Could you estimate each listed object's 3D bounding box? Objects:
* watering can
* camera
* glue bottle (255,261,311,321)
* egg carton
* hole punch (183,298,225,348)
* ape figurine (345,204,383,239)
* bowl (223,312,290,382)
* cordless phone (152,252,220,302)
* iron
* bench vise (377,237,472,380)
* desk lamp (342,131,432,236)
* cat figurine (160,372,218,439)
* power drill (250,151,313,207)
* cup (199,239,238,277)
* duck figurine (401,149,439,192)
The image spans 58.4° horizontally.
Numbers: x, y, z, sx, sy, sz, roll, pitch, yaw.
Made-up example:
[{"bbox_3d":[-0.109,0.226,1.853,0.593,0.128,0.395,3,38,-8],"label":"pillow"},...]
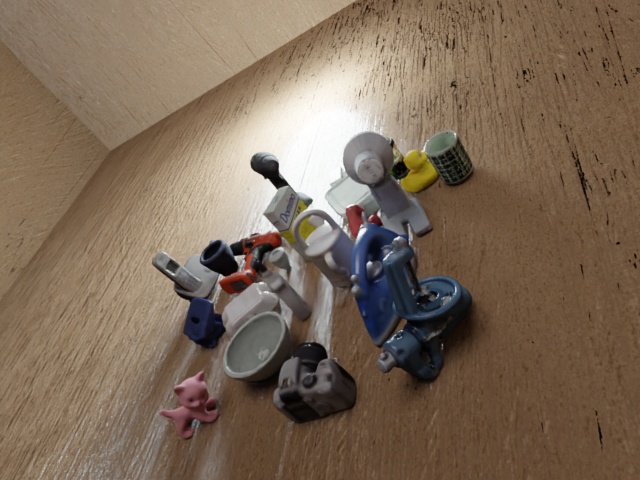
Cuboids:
[{"bbox_3d":[0.010,0.006,1.269,0.101,0.194,0.172,-45,31,-8],"label":"watering can"},{"bbox_3d":[-0.015,0.250,1.070,0.143,0.101,0.137,-23,34,26],"label":"camera"},{"bbox_3d":[-0.087,0.105,1.266,0.037,0.173,0.078,-42,31,-4],"label":"glue bottle"},{"bbox_3d":[-0.164,0.172,1.366,0.150,0.070,0.107,-40,31,-1],"label":"egg carton"},{"bbox_3d":[-0.296,0.208,1.441,0.108,0.091,0.101,1,50,48],"label":"hole punch"},{"bbox_3d":[0.094,-0.048,1.347,0.076,0.092,0.077,-48,32,-14],"label":"ape figurine"},{"bbox_3d":[-0.122,0.240,1.225,0.167,0.075,0.167,-28,33,20],"label":"bowl"},{"bbox_3d":[-0.373,0.076,1.604,0.094,0.185,0.147,-18,37,33],"label":"cordless phone"},{"bbox_3d":[0.104,0.068,1.137,0.118,0.142,0.258,-19,36,31],"label":"iron"},{"bbox_3d":[0.157,0.114,0.941,0.121,0.220,0.207,-9,43,41],"label":"bench vise"},{"bbox_3d":[0.141,-0.125,1.276,0.118,0.214,0.203,-33,31,12],"label":"desk lamp"},{"bbox_3d":[-0.280,0.345,1.219,0.128,0.118,0.067,-37,31,6],"label":"cat figurine"},{"bbox_3d":[-0.114,-0.168,1.616,0.076,0.209,0.228,-44,31,-6],"label":"power drill"},{"bbox_3d":[-0.279,0.054,1.619,0.091,0.095,0.117,-37,31,5],"label":"cup"},{"bbox_3d":[0.229,-0.172,1.368,0.104,0.086,0.077,-40,31,0],"label":"duck figurine"}]
